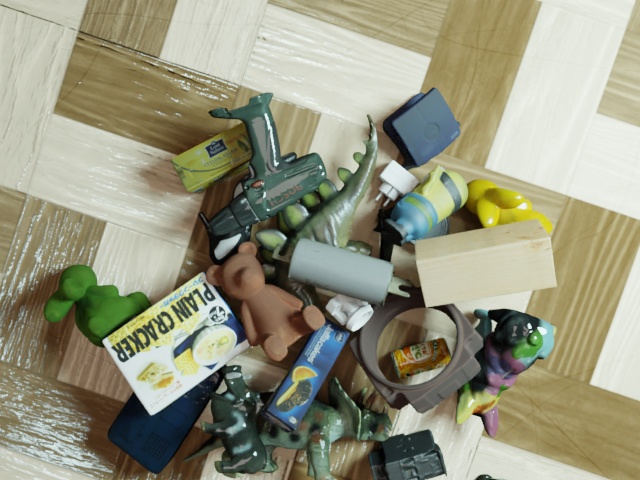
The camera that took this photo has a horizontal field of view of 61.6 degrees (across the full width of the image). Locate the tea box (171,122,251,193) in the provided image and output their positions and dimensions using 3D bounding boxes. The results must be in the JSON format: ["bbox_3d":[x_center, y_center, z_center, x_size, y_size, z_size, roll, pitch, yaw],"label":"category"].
[{"bbox_3d":[-0.178,-0.154,1.001,0.170,0.098,0.068,-28,92,0],"label":"tea box"}]

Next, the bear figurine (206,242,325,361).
[{"bbox_3d":[-0.100,0.098,0.924,0.120,0.132,0.195,-34,92,-20],"label":"bear figurine"}]

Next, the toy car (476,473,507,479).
[{"bbox_3d":[0.273,0.507,1.028,0.202,0.073,0.056,-20,91,2],"label":"toy car"}]

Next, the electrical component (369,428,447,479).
[{"bbox_3d":[0.160,0.411,1.007,0.134,0.115,0.058,-16,90,0],"label":"electrical component"}]

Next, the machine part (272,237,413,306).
[{"bbox_3d":[0.036,0.054,0.912,0.243,0.079,0.079,16,92,6],"label":"machine part"}]

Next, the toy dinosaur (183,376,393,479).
[{"bbox_3d":[-0.066,0.350,1.015,0.405,0.131,0.192,2,75,8],"label":"toy dinosaur"}]

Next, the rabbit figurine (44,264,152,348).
[{"bbox_3d":[-0.435,0.118,1.003,0.170,0.159,0.121,43,103,14],"label":"rabbit figurine"}]

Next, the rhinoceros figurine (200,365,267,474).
[{"bbox_3d":[-0.148,0.317,0.953,0.112,0.073,0.190,-24,64,9],"label":"rhinoceros figurine"}]

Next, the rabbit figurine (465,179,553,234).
[{"bbox_3d":[0.326,-0.042,0.984,0.122,0.162,0.173,-44,73,14],"label":"rabbit figurine"}]

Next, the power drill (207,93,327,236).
[{"bbox_3d":[-0.118,-0.133,0.917,0.232,0.086,0.207,-20,98,1],"label":"power drill"}]

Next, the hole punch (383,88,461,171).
[{"bbox_3d":[0.192,-0.208,0.999,0.142,0.092,0.115,-39,95,-1],"label":"hole punch"}]

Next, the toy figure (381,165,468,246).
[{"bbox_3d":[0.189,-0.056,0.963,0.089,0.082,0.180,47,66,-3],"label":"toy figure"}]

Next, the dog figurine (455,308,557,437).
[{"bbox_3d":[0.322,0.242,0.972,0.108,0.191,0.219,22,78,-12],"label":"dog figurine"}]

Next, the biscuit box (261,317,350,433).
[{"bbox_3d":[-0.023,0.237,0.959,0.063,0.059,0.203,34,60,0],"label":"biscuit box"}]

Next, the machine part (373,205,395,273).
[{"bbox_3d":[0.124,0.006,1.010,0.039,0.084,0.138,10,103,24],"label":"machine part"}]

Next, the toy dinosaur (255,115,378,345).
[{"bbox_3d":[-0.002,-0.003,0.999,0.198,0.105,0.471,37,93,0],"label":"toy dinosaur"}]

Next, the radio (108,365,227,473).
[{"bbox_3d":[-0.293,0.313,1.034,0.131,0.073,0.229,33,91,1],"label":"radio"}]

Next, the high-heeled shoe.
[{"bbox_3d":[-0.115,-0.046,1.016,0.249,0.086,0.145,-35,96,5],"label":"high-heeled shoe"}]

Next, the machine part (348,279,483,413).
[{"bbox_3d":[0.169,0.186,0.963,0.201,0.087,0.202,-38,51,3],"label":"machine part"}]
